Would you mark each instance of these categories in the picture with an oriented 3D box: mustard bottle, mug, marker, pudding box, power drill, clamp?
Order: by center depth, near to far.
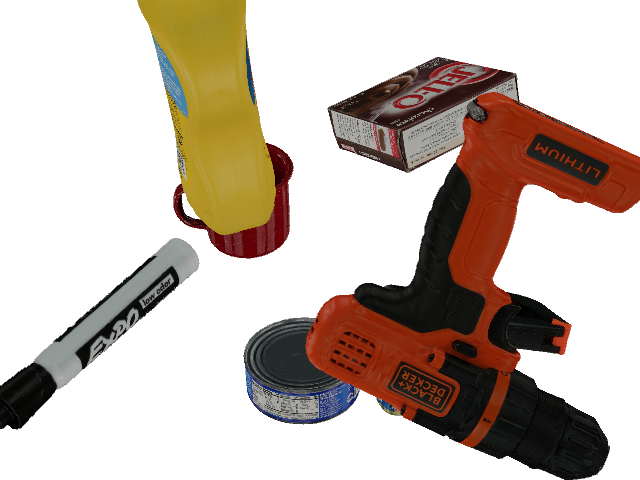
[{"bbox_3d":[-0.098,0.039,0.466,0.020,0.020,0.121,0,33,42],"label":"marker"},{"bbox_3d":[0.108,0.027,0.588,0.184,0.188,0.057,25,12,-5],"label":"power drill"},{"bbox_3d":[-0.066,-0.099,0.608,0.058,0.096,0.191,-14,-42,-6],"label":"mustard bottle"},{"bbox_3d":[0.077,-0.095,0.787,0.113,0.039,0.090,-30,29,-23],"label":"pudding box"},{"bbox_3d":[0.149,0.058,0.988,0.172,0.039,0.120,19,30,17],"label":"clamp"},{"bbox_3d":[-0.083,-0.036,1.030,0.117,0.081,0.093,-6,40,-5],"label":"mug"}]

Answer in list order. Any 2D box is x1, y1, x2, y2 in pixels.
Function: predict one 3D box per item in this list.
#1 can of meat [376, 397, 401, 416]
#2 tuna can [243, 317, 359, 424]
[{"bbox_3d":[0.120,0.163,1.316,0.102,0.084,0.057,-7,27,-22],"label":"can of meat"},{"bbox_3d":[-0.012,0.095,0.781,0.086,0.034,0.086,-1,32,0],"label":"tuna can"}]
